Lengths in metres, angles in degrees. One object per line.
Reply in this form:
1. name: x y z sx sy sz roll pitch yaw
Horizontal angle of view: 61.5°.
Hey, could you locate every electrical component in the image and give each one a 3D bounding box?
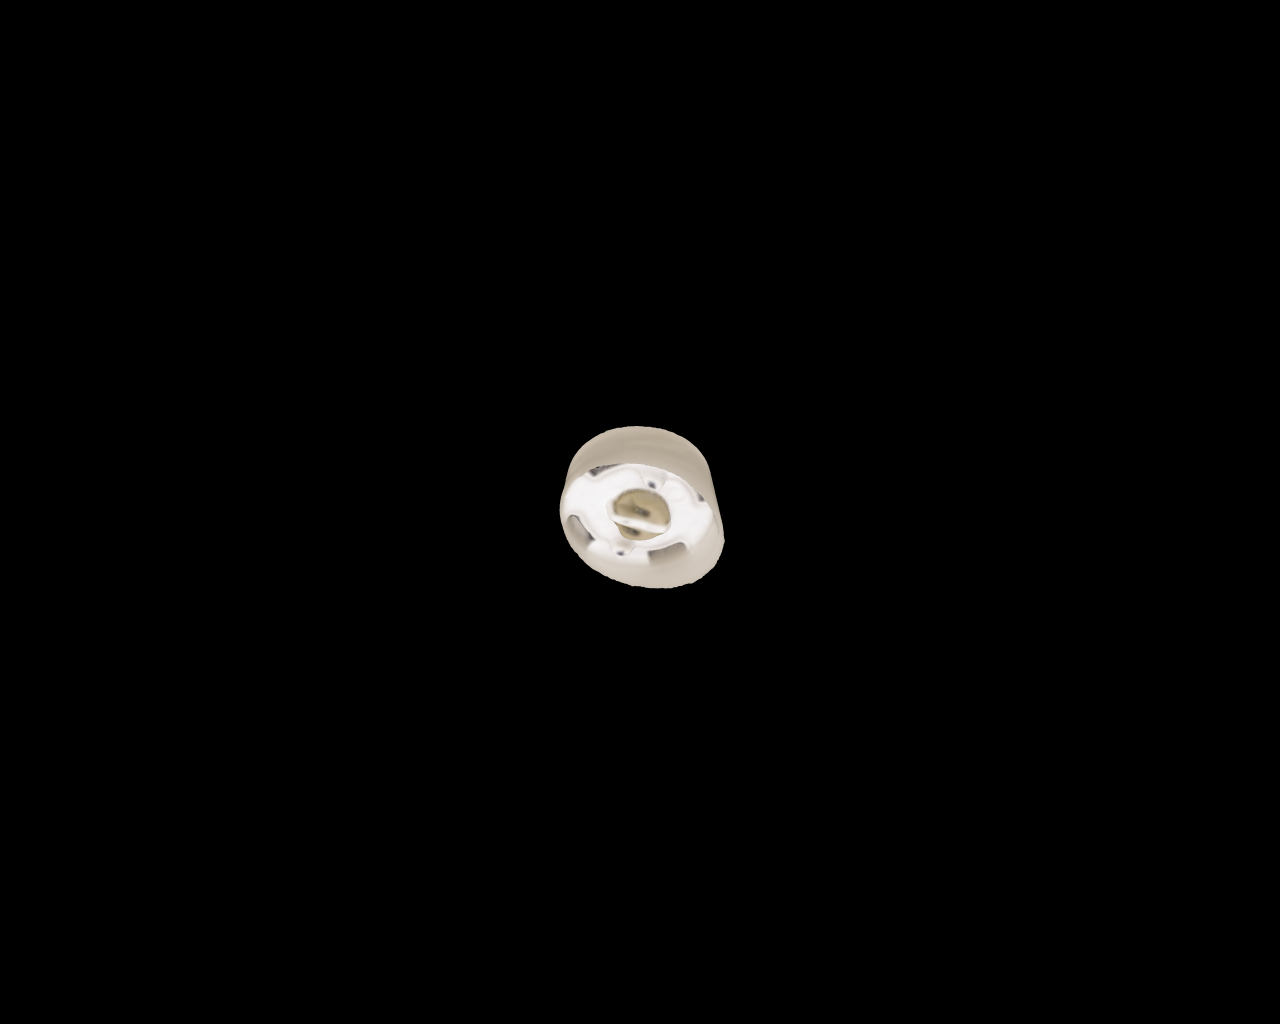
1. electrical component: 0.001 -0.003 0.650 0.099 0.099 0.064 0 44 0
